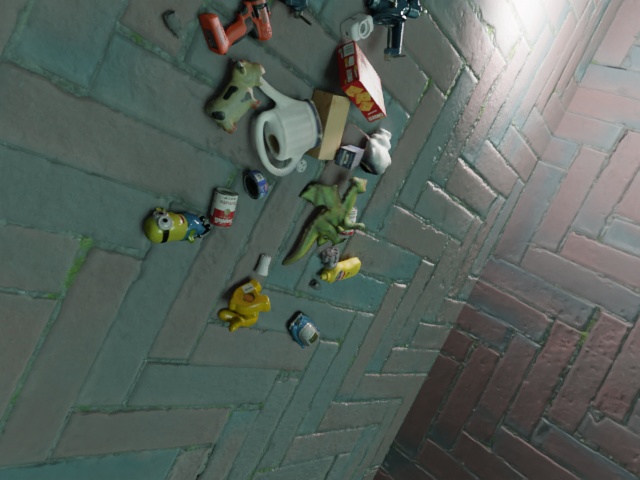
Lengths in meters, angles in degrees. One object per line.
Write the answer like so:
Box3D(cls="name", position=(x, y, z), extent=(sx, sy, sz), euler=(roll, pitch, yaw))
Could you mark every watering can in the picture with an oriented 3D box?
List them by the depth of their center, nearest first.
Box3D(cls="watering can", position=(-0.101, -0.362, 1.518), extent=(0.227, 0.105, 0.341), euler=(-26, 122, -33))

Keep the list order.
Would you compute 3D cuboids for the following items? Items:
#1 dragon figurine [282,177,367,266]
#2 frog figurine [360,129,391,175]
Box3D(cls="dragon figurine", position=(0.006, -0.092, 1.818), extent=(0.412, 0.123, 0.239), euler=(-30, 113, -9))
Box3D(cls="frog figurine", position=(0.217, -0.322, 1.891), extent=(0.159, 0.124, 0.135), euler=(-45, 122, -1))
